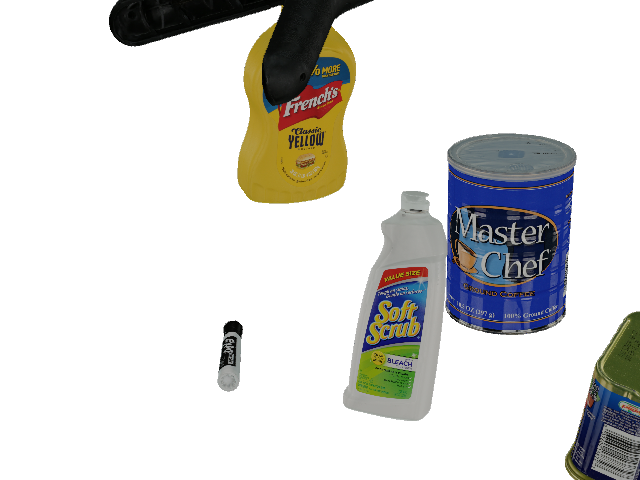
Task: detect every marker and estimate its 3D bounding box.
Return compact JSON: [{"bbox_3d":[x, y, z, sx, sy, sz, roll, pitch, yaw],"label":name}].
[{"bbox_3d":[-0.082,0.103,0.978,0.020,0.020,0.121,0,18,-2],"label":"marker"}]

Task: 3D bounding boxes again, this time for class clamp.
[{"bbox_3d":[-0.004,-0.122,0.512,0.171,0.039,0.120,-35,52,-21],"label":"clamp"}]

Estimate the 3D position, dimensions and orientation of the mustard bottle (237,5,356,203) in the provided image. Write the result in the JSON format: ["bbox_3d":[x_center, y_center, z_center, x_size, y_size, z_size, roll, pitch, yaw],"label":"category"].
[{"bbox_3d":[-0.018,-0.127,0.906,0.096,0.192,0.058,-8,34,-21],"label":"mustard bottle"}]

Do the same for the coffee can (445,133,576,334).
[{"bbox_3d":[0.156,-0.007,0.886,0.103,0.140,0.103,-2,23,1],"label":"coffee can"}]

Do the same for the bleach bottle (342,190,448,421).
[{"bbox_3d":[0.086,0.069,1.185,0.103,0.251,0.068,9,14,18],"label":"bleach bottle"}]

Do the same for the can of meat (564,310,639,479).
[{"bbox_3d":[0.207,0.105,0.701,0.057,0.084,0.101,21,36,23],"label":"can of meat"}]
